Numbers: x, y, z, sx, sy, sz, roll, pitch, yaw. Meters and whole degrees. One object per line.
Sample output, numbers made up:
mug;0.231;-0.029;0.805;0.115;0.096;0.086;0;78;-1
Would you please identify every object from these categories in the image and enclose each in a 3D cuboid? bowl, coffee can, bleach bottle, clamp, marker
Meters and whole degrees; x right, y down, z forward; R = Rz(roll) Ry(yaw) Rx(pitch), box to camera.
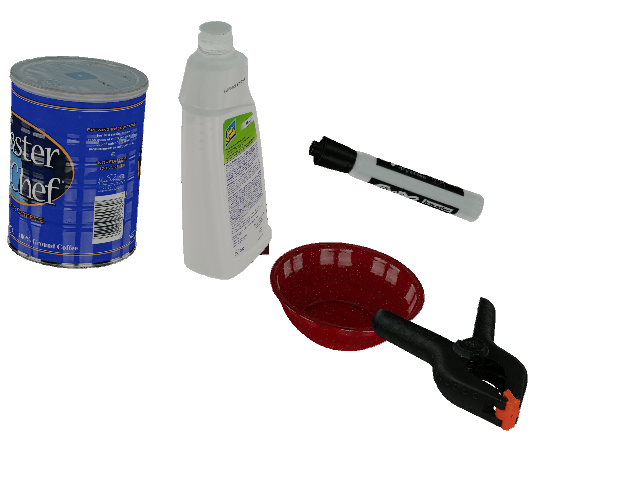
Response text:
bowl;0.025;0.066;1.114;0.162;0.055;0.162;6;32;-4
coffee can;-0.190;-0.063;0.833;0.102;0.140;0.103;7;23;-3
bleach bottle;-0.092;-0.089;1.017;0.068;0.251;0.102;16;38;20
clamp;0.134;0.099;0.929;0.120;0.039;0.172;-16;36;-23
marker;0.049;-0.040;0.685;0.121;0.020;0.020;19;-6;-17

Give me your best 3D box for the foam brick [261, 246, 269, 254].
foam brick;-0.102;-0.016;1.288;0.078;0.053;0.051;-3;28;-1
